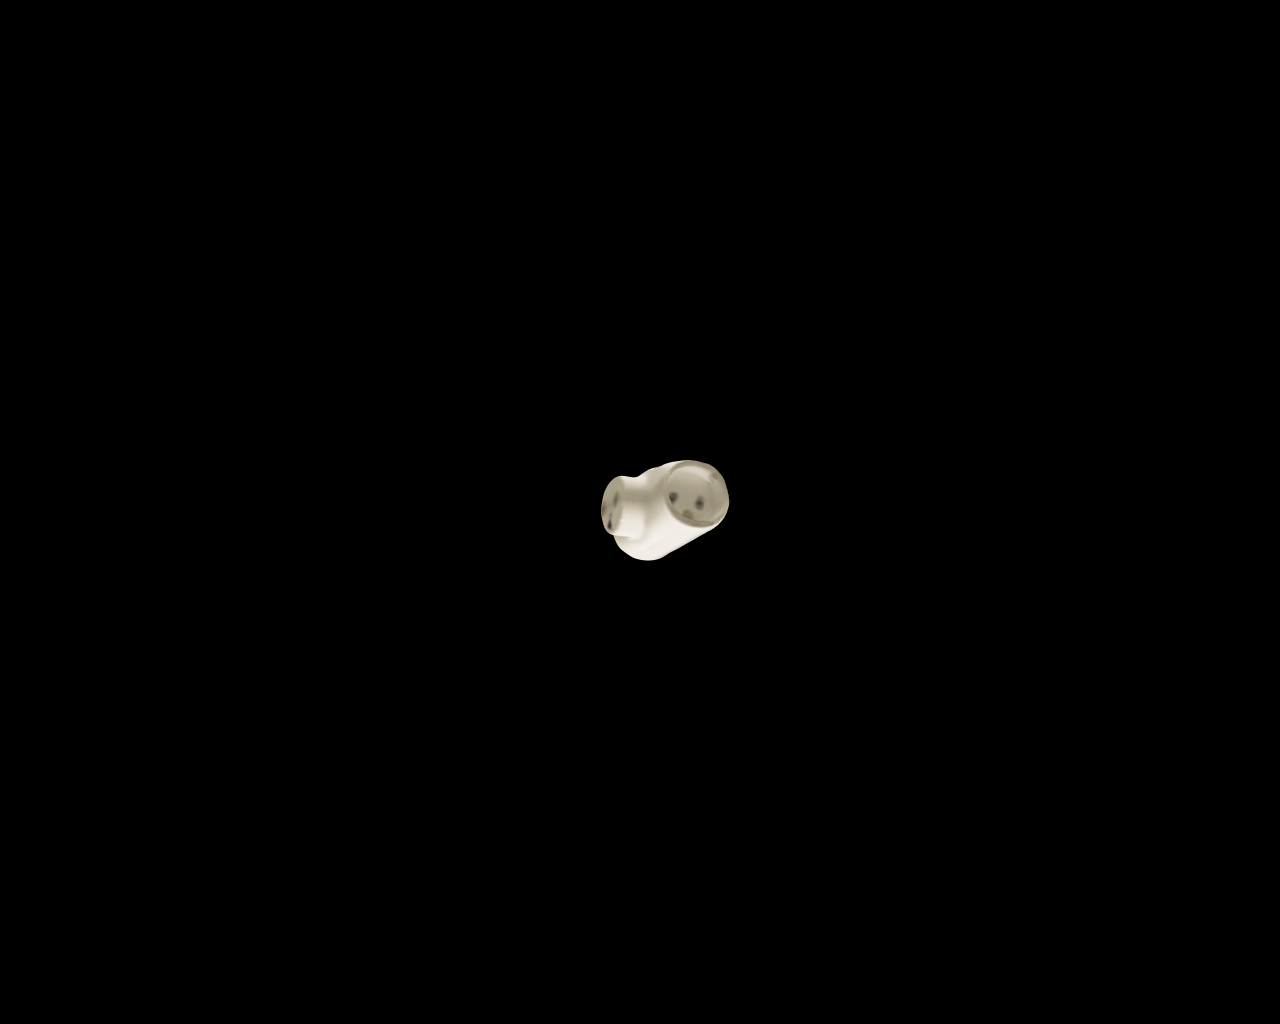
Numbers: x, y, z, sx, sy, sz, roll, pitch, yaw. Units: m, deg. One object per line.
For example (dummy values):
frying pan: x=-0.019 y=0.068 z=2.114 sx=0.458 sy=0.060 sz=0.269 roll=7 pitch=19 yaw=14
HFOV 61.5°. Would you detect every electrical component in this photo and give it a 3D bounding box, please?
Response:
electrical component: x=0.001 y=-0.003 z=0.650 sx=0.079 sy=0.043 sz=0.077 roll=8 pitch=-20 yaw=-22
